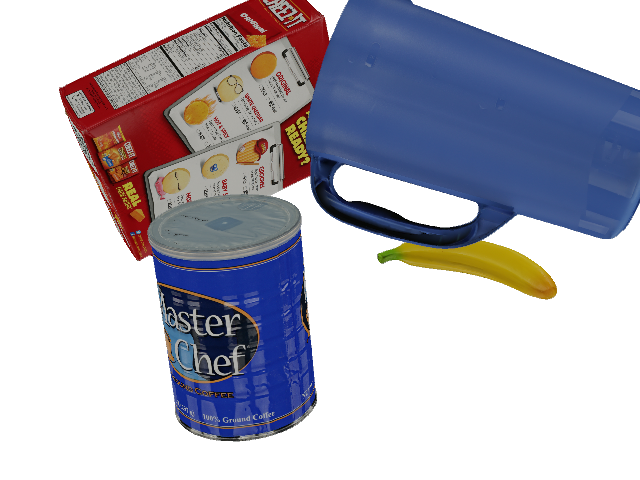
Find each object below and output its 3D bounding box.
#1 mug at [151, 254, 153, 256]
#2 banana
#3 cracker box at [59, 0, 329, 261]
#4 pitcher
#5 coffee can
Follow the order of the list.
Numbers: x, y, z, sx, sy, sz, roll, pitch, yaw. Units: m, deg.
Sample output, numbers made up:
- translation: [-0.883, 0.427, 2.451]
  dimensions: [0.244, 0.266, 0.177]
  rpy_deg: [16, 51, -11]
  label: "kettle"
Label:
- translation: [-0.156, -0.037, 1.139]
  dimensions: [0.093, 0.081, 0.117]
  rpy_deg: [-3, 29, -13]
  label: "mug"
- translation: [0.161, 0.026, 1.118]
  dimensions: [0.198, 0.037, 0.069]
  rpy_deg: [10, 38, 31]
  label: "banana"
- translation: [-0.092, -0.098, 0.897]
  dimensions: [0.213, 0.072, 0.164]
  rpy_deg: [-28, -38, -12]
  label: "cracker box"
- translation: [0.115, -0.078, 0.781]
  dimensions: [0.243, 0.149, 0.144]
  rpy_deg: [20, 47, 8]
  label: "pitcher"
- translation: [-0.058, 0.051, 0.734]
  dimensions: [0.103, 0.140, 0.103]
  rpy_deg: [-4, 22, 2]
  label: "coffee can"
